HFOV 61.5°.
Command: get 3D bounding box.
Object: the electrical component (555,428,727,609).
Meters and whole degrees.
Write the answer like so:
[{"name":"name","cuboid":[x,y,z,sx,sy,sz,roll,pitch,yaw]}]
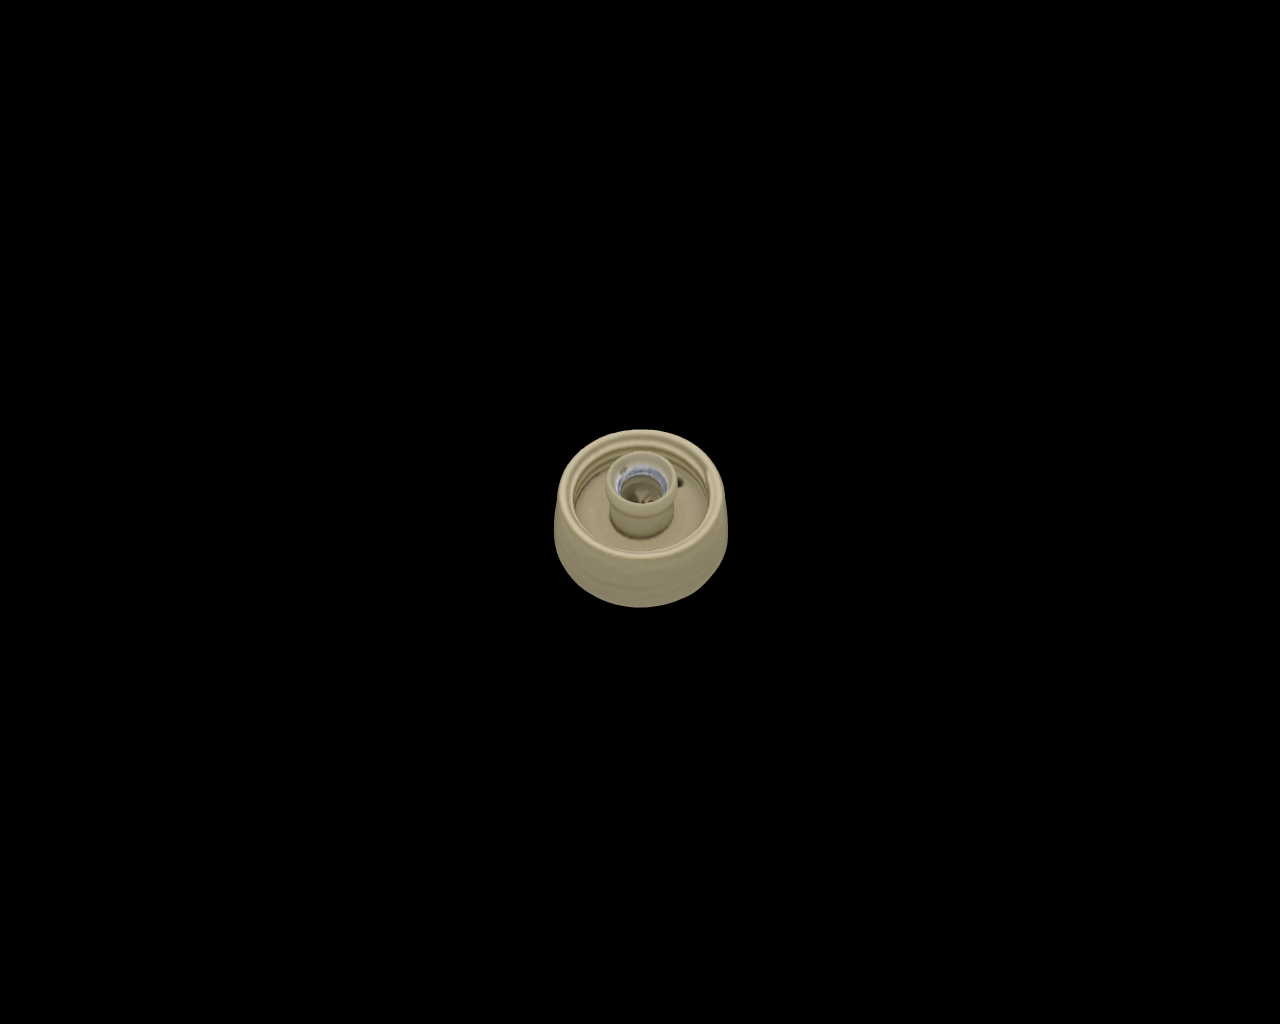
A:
[{"name":"electrical component","cuboid":[0.001,-0.003,0.650,0.108,0.108,0.060,0,-37,0]}]
